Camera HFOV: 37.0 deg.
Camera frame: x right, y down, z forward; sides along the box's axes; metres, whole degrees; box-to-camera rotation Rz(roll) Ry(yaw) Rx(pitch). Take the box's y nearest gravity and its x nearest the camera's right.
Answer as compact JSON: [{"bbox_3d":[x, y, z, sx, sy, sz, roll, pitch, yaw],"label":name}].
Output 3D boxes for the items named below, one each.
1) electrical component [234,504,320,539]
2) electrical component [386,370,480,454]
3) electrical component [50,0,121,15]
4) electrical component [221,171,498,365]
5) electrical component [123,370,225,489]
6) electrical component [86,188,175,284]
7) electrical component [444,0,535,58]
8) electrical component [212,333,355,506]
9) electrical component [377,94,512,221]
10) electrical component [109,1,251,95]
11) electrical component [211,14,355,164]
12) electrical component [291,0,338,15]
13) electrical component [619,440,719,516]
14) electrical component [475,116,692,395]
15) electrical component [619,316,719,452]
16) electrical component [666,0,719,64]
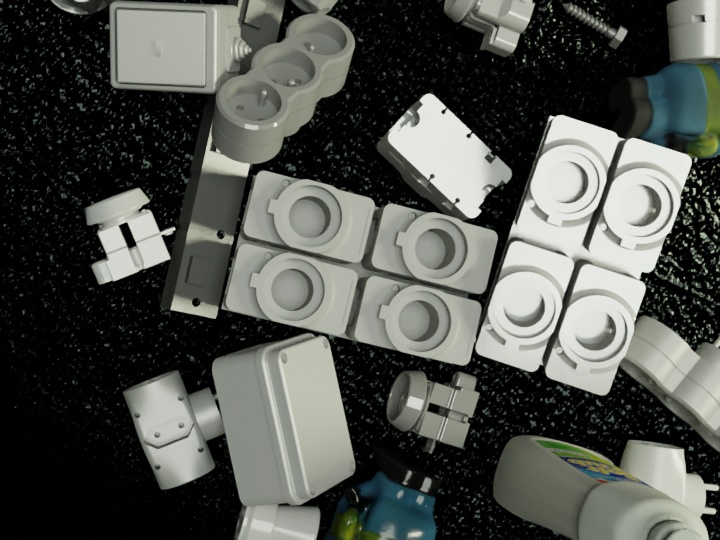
[{"bbox_3d":[-0.062,0.192,0.803,0.055,0.045,0.045,16,86,-9],"label":"electrical component"},{"bbox_3d":[0.054,0.105,0.825,0.055,0.048,0.066,20,85,-16],"label":"electrical component"},{"bbox_3d":[-0.205,-0.219,0.782,0.078,0.057,0.058,31,84,-8],"label":"electrical component"},{"bbox_3d":[0.000,0.000,0.810,0.186,0.060,0.105,14,86,-9],"label":"electrical component"},{"bbox_3d":[-0.124,0.111,0.794,0.079,0.043,0.077,-21,92,-10],"label":"electrical component"},{"bbox_3d":[-0.171,-0.027,0.789,0.066,0.048,0.055,-22,100,-9],"label":"electrical component"},{"bbox_3d":[0.101,-0.213,0.835,0.057,0.058,0.078,19,85,-12],"label":"electrical component"},{"bbox_3d":[-0.053,0.108,0.781,0.057,0.078,0.113,-12,91,29],"label":"electrical component"},{"bbox_3d":[0.063,-0.084,0.825,0.089,0.056,0.050,43,82,-6],"label":"electrical component"},{"bbox_3d":[-0.127,-0.159,0.771,0.096,0.061,0.061,5,104,10],"label":"electrical component"},{"bbox_3d":[-0.059,-0.124,0.798,0.052,0.073,0.138,33,54,9],"label":"electrical component"},{"bbox_3d":[-0.027,-0.227,0.820,0.043,0.043,0.062,39,81,-7],"label":"electrical component"},{"bbox_3d":[0.248,0.179,0.856,0.079,0.044,0.077,8,87,-9],"label":"electrical component"},{"bbox_3d":[0.165,-0.012,0.809,0.105,0.060,0.186,18,97,4],"label":"electrical component"},{"bbox_3d":[0.276,0.083,0.853,0.138,0.052,0.073,41,83,2],"label":"electrical component"},{"bbox_3d":[0.276,-0.191,0.866,0.055,0.055,0.047,-1,92,-10],"label":"electrical component"}]
